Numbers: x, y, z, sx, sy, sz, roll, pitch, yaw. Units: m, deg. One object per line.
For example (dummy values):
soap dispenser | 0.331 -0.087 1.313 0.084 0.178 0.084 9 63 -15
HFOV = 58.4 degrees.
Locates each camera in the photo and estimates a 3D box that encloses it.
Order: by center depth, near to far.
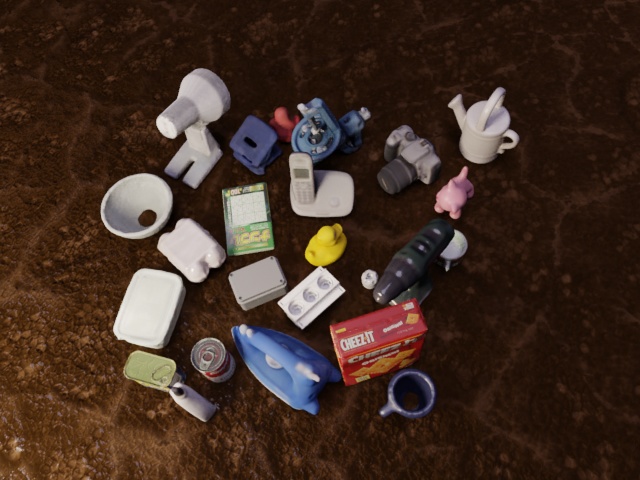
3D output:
camera | 0.192 -0.183 1.332 0.137 0.101 0.143 -36 67 -13

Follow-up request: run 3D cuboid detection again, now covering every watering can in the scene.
watering can | 0.374 -0.271 1.309 0.172 0.194 0.101 13 66 11

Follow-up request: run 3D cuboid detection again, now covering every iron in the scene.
iron | -0.088 0.226 1.130 0.257 0.141 0.119 30 70 17

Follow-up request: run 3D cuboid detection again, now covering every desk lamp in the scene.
desk lamp | -0.296 -0.265 1.346 0.117 0.214 0.203 25 68 16

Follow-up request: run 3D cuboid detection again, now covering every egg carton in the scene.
egg carton | -0.286 0.022 1.285 0.150 0.069 0.107 40 73 20

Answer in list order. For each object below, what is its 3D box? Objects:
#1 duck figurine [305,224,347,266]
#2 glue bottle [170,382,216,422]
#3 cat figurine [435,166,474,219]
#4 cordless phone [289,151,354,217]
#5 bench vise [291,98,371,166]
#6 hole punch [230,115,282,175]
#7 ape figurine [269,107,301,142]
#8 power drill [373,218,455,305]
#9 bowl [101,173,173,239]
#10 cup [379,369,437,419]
duck figurine | 0.012 0.005 1.262 0.105 0.086 0.077 -38 67 -14
glue bottle | -0.252 0.300 1.088 0.078 0.173 0.037 31 70 18
cat figurine | 0.301 -0.107 1.277 0.067 0.118 0.128 25 68 16
cordless phone | 0.002 -0.130 1.273 0.147 0.185 0.094 -1 64 4
bench vise | 0.014 -0.272 1.322 0.121 0.220 0.208 39 73 20
hole punch | -0.157 -0.230 1.387 0.108 0.091 0.101 38 72 20
ape figurine | -0.088 -0.292 1.411 0.077 0.092 0.076 9 65 9
power drill | 0.183 0.070 1.149 0.075 0.208 0.230 34 71 19
bowl | -0.415 -0.067 1.336 0.167 0.075 0.167 -2 64 4
cup | 0.164 0.309 1.097 0.118 0.095 0.091 -32 66 -11
